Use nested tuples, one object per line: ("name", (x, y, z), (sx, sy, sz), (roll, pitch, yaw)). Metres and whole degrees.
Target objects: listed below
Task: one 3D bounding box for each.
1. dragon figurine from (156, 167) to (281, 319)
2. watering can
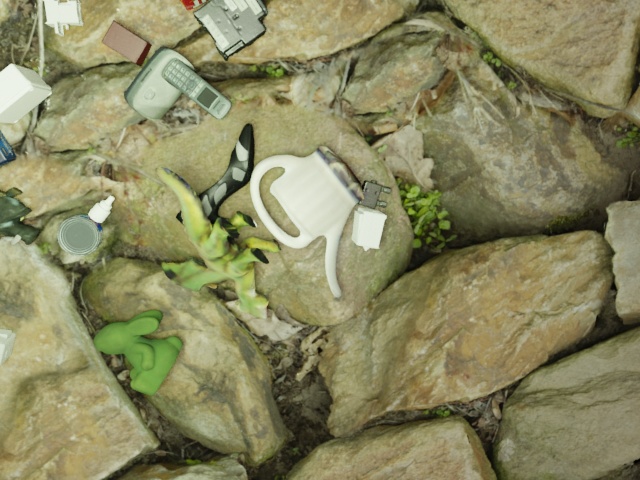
("dragon figurine", (-0.241, 0.034, 1.095), (0.240, 0.125, 0.405), (-37, 117, 24))
("watering can", (0.003, -0.057, 1.141), (0.224, 0.105, 0.345), (-39, 100, 2))
